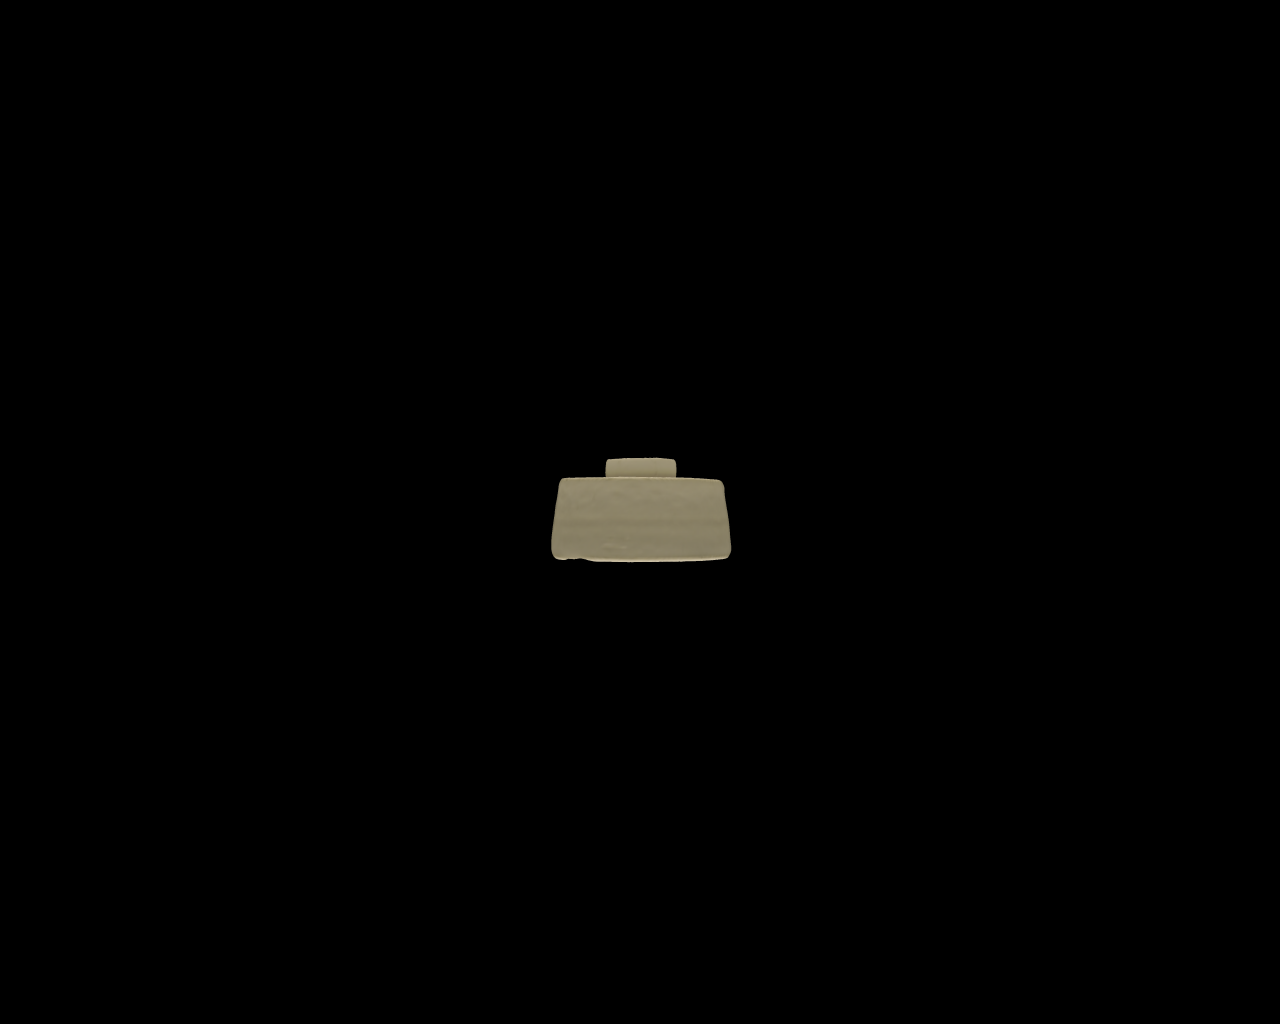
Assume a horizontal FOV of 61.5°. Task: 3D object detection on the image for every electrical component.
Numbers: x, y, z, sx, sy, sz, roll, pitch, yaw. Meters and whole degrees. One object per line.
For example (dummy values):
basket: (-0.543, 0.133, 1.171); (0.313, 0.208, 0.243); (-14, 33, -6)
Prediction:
electrical component: (0.001, -0.003, 0.650); (0.108, 0.060, 0.108); (0, 0, 0)
